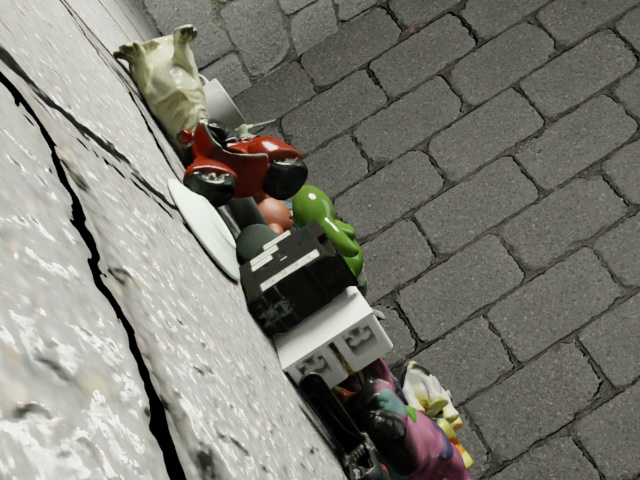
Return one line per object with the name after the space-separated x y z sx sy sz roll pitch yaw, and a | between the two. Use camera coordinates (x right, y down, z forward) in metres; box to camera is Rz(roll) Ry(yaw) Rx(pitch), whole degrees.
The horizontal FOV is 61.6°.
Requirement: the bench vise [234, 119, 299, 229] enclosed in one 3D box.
-0.117 -0.109 1.063 0.224 0.129 0.240 -141 -145 -63 | bench vise

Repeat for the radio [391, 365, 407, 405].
0.153 0.330 0.986 0.131 0.073 0.229 58 14 2 | radio

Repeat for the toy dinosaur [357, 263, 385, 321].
0.046 0.131 1.205 0.405 0.131 0.191 -125 -164 -55 | toy dinosaur

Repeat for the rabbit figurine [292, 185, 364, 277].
-0.002 -0.003 0.887 0.159 0.121 0.170 -110 176 -60 | rabbit figurine

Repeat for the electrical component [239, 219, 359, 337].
-0.029 0.036 0.612 0.058 0.115 0.134 60 0 -22 | electrical component

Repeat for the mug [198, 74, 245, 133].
-0.193 -0.203 0.859 0.109 0.107 0.081 53 -2 -7 | mug

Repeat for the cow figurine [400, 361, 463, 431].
0.190 0.276 0.927 0.167 0.068 0.098 51 12 -45 | cow figurine

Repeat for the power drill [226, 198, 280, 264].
-0.088 -0.004 0.800 0.207 0.086 0.232 65 4 19 | power drill

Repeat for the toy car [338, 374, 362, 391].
0.088 0.282 0.809 0.202 0.053 0.089 54 -11 -17 | toy car

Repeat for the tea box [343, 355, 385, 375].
0.037 0.155 0.780 0.169 0.098 0.068 70 -4 -81 | tea box

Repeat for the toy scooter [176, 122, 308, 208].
-0.112 -0.106 0.702 0.135 0.184 0.075 45 -51 28 | toy scooter

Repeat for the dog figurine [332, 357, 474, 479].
0.096 0.238 0.678 0.219 0.108 0.191 55 10 -5 | dog figurine

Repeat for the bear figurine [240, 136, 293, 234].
-0.123 -0.076 0.931 0.120 0.132 0.195 -44 121 -82 | bear figurine

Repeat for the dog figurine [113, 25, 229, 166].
-0.206 -0.199 0.786 0.172 0.121 0.190 -115 -173 -68 | dog figurine

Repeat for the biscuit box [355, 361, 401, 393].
0.051 0.178 0.895 0.202 0.059 0.063 53 2 6 | biscuit box
